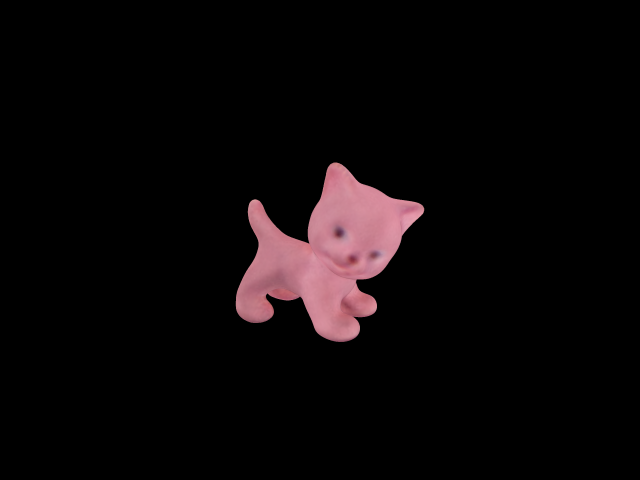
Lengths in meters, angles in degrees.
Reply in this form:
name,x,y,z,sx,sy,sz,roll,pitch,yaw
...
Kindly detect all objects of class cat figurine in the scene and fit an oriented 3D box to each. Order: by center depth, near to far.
name,x,y,z,sx,sy,sz,roll,pitch,yaw
cat figurine,0.004,0.001,0.400,0.127,0.118,0.067,8,20,23
